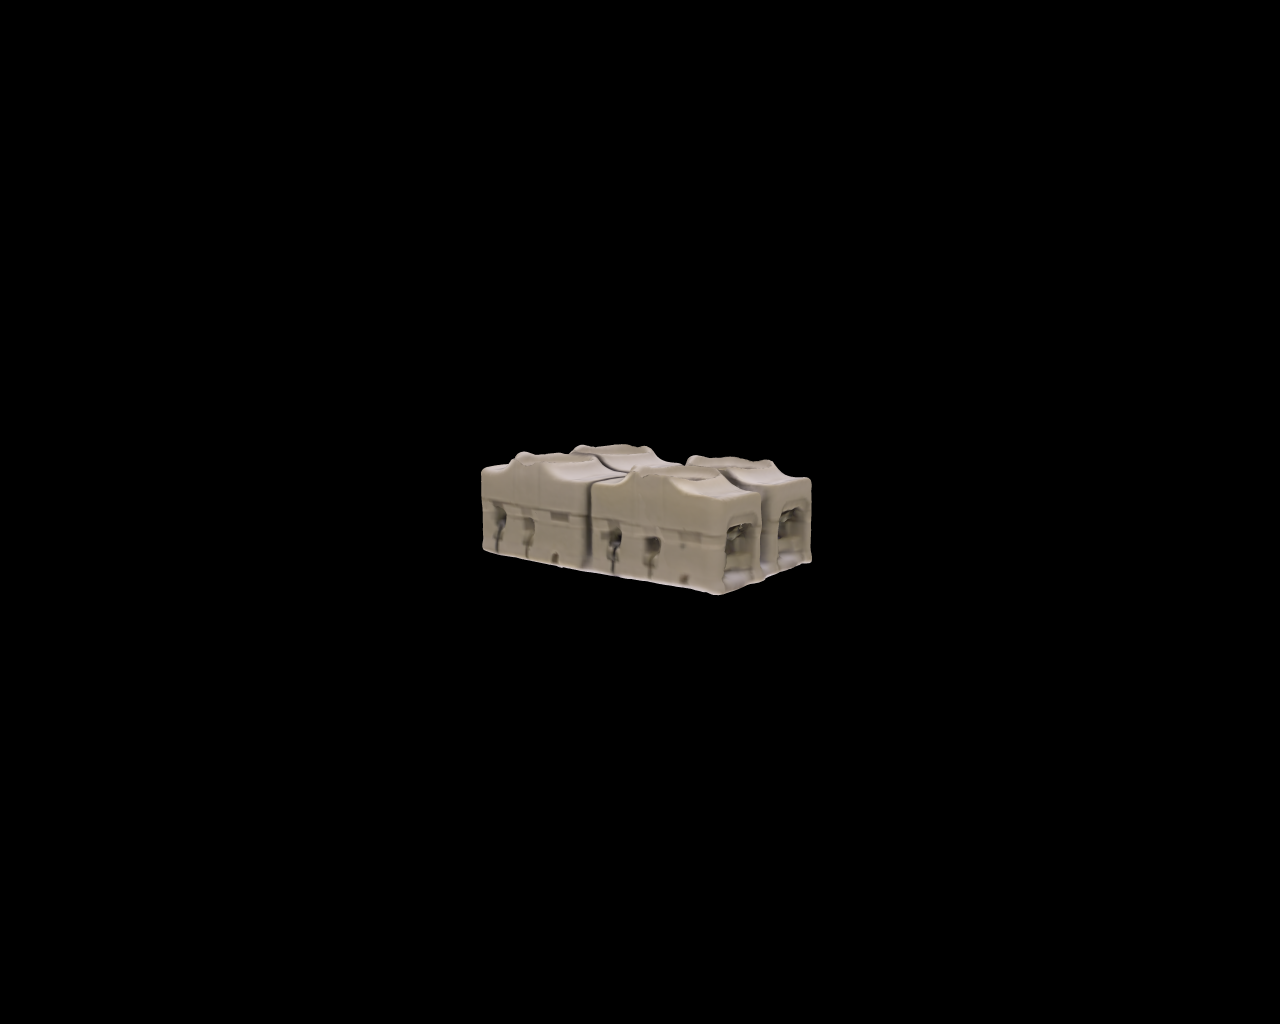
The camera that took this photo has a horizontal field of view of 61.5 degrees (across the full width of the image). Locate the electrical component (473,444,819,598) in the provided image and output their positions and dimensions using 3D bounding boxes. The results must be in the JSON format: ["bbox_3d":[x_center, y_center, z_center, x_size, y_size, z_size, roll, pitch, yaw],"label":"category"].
[{"bbox_3d":[0.001,-0.003,0.650,0.186,0.060,0.105,8,13,39],"label":"electrical component"}]
